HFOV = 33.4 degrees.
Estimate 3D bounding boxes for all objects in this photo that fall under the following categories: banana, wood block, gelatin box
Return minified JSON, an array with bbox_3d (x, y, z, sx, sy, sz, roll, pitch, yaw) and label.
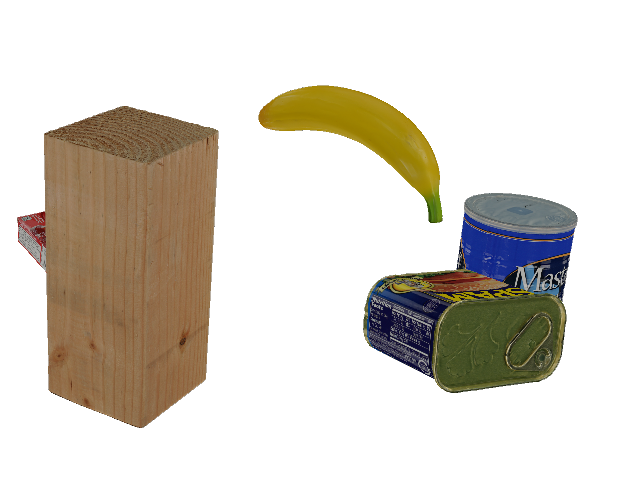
[{"bbox_3d":[0.025,-0.086,0.855,0.198,0.070,0.037,33,21,32],"label":"banana"},{"bbox_3d":[-0.138,0.018,0.780,0.090,0.206,0.090,17,26,24],"label":"wood block"},{"bbox_3d":[-0.232,0.001,0.999,0.073,0.030,0.089,-16,40,-36],"label":"gelatin box"}]

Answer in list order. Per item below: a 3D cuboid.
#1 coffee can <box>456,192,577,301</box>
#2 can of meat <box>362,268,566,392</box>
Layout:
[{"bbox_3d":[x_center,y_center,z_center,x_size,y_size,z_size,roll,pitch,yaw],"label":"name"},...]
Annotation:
[{"bbox_3d":[0.176,0.037,0.994,0.103,0.140,0.103,5,19,-2],"label":"coffee can"},{"bbox_3d":[0.090,0.054,0.682,0.101,0.057,0.084,-3,13,-31],"label":"can of meat"}]
